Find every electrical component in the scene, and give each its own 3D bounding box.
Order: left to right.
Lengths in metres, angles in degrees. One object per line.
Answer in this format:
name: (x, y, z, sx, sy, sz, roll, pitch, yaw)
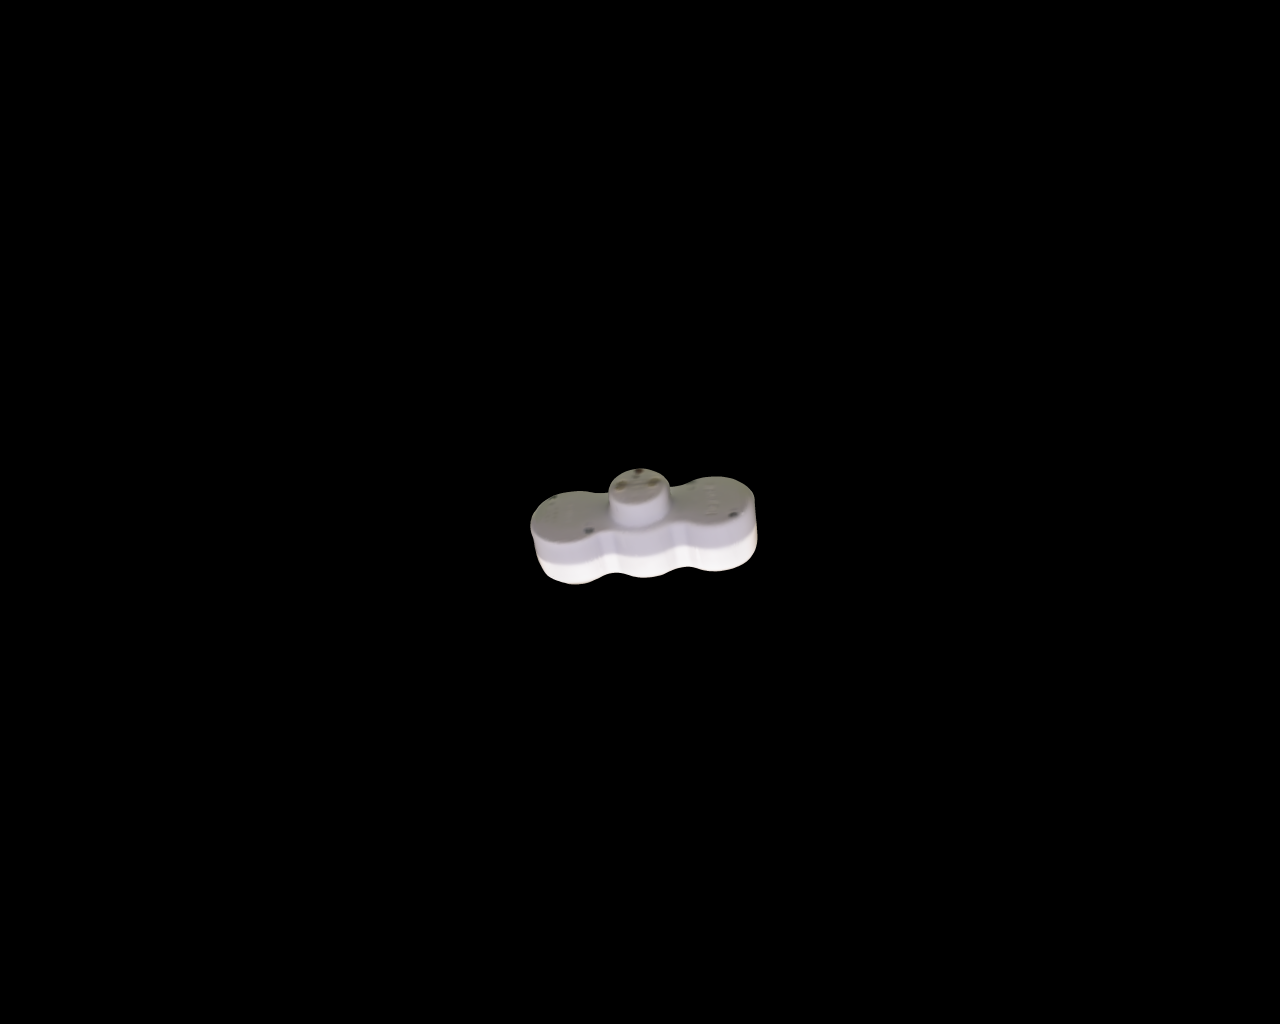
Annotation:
electrical component: (0.001, -0.003, 0.650, 0.138, 0.073, 0.052, -5, 37, 4)
